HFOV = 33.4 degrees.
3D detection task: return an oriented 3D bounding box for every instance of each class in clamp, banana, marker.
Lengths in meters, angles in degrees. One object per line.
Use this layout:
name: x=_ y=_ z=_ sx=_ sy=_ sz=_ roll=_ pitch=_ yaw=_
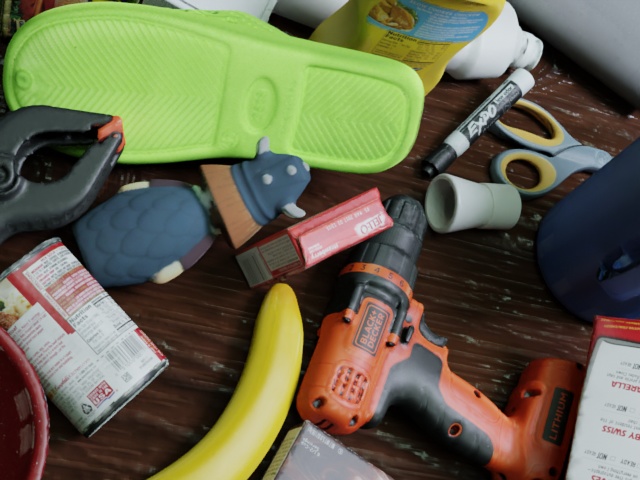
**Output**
clamp: x=-0.195 y=-0.023 z=0.649 sx=0.171 sy=0.039 sz=0.120 roll=-18 pitch=85 yaw=-9
banana: x=-0.058 y=0.111 z=0.668 sx=0.069 sy=0.037 sz=0.197 roll=44 pitch=59 yaw=-2
marker: x=0.121 y=-0.089 z=0.825 sx=0.020 sy=0.020 sz=0.121 roll=46 pitch=72 yaw=0

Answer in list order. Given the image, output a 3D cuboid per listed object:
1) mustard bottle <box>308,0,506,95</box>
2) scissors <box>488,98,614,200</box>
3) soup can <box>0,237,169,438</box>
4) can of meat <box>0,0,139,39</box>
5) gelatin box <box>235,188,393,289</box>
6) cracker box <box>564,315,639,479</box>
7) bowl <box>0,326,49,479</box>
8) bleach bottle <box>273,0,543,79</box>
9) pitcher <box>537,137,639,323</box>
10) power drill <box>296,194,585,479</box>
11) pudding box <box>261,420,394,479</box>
mustard bottle: x=0.066 y=-0.154 z=0.699 sx=0.096 sy=0.192 sz=0.058 roll=8 pitch=66 yaw=-21
scissors: x=0.216 y=-0.051 z=0.866 sx=0.201 sy=0.016 sz=0.096 roll=26 pitch=63 yaw=-11
soup can: x=-0.147 y=0.058 z=0.634 sx=0.102 sy=0.069 sz=0.068 roll=48 pitch=59 yaw=0
can of meat: x=-0.166 y=-0.170 z=0.702 sx=0.083 sy=0.102 sz=0.057 roll=2 pitch=66 yaw=-20
gelatin box: x=-0.005 y=0.001 z=0.705 sx=0.073 sy=0.089 sz=0.030 roll=-25 pitch=91 yaw=-30
cracker box: x=0.238 y=0.158 z=0.663 sx=0.164 sy=0.072 sz=0.213 roll=5 pitch=53 yaw=22
bowl: x=-0.233 y=0.110 z=0.582 sx=0.162 sy=0.055 sz=0.162 roll=8 pitch=66 yaw=-20
bleach bottle: x=0.061 y=-0.193 z=0.832 sx=0.250 sy=0.068 sz=0.102 roll=17 pitch=65 yaw=-19
pitcher: x=0.250 y=-0.018 z=0.734 sx=0.149 sy=0.243 sz=0.145 roll=7 pitch=67 yaw=-21
power drill: x=0.089 y=0.078 z=0.733 sx=0.187 sy=0.057 sz=0.184 roll=29 pitch=61 yaw=-10
pudding box: x=0.009 y=0.182 z=0.667 sx=0.113 sy=0.039 sz=0.090 roll=35 pitch=60 yaw=-7
